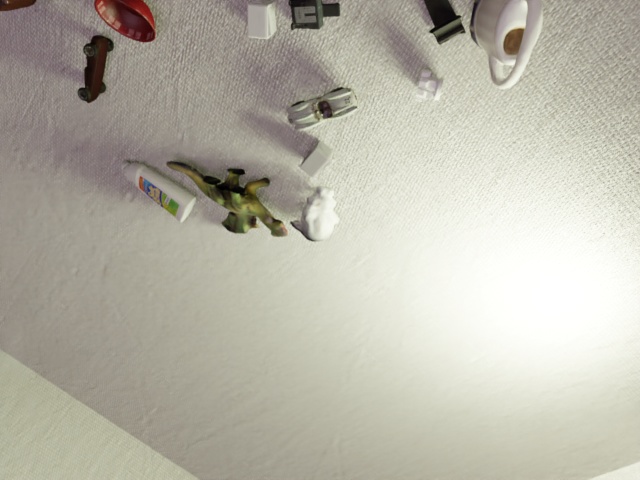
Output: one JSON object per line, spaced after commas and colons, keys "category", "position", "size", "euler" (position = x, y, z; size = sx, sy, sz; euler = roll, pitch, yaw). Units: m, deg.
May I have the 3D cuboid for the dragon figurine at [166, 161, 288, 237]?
{"category": "dragon figurine", "position": [-0.279, -0.104, 1.591], "size": [0.411, 0.125, 0.237], "euler": [19, 134, 14]}

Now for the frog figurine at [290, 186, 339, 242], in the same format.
{"category": "frog figurine", "position": [0.005, -0.077, 1.521], "size": [0.136, 0.125, 0.157], "euler": [18, 123, -40]}

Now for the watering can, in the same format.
{"category": "watering can", "position": [0.407, -0.499, 1.078], "size": [0.104, 0.229, 0.340], "euler": [0, 123, -8]}
